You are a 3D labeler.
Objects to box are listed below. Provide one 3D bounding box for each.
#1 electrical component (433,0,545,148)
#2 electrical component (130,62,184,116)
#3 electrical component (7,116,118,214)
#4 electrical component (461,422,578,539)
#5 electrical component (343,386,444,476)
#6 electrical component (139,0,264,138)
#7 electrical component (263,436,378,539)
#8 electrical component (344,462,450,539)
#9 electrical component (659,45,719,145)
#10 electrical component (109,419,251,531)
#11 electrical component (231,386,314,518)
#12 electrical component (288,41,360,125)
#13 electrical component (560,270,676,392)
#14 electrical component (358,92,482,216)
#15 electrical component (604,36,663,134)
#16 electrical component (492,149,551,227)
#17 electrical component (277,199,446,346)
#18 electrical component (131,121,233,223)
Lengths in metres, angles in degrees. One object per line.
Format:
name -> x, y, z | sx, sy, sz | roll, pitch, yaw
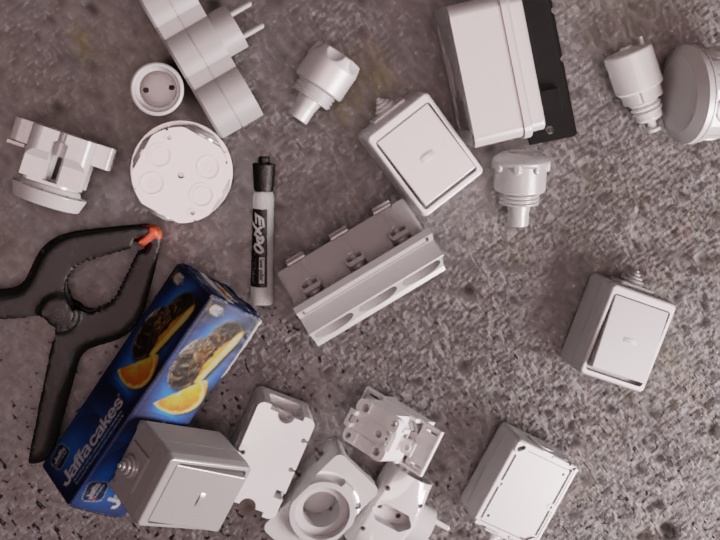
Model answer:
electrical component -> 0.101, -0.158, 0.850 | 0.057, 0.078, 0.113 | -14, 101, -3
electrical component -> -0.156, -0.140, 0.831 | 0.040, 0.046, 0.040 | -1, 100, -8
electrical component -> -0.233, -0.078, 0.825 | 0.078, 0.058, 0.057 | 18, 94, -10
electrical component -> 0.131, 0.188, 0.922 | 0.062, 0.061, 0.096 | 27, 95, -12
electrical component -> 0.022, 0.132, 0.889 | 0.081, 0.064, 0.042 | 28, 95, 30
electrical component -> -0.111, -0.179, 0.828 | 0.074, 0.052, 0.138 | -30, 102, -2
electrical component -> -0.034, 0.193, 0.902 | 0.089, 0.055, 0.050 | -44, 103, 1
electrical component -> 0.039, 0.212, 0.922 | 0.079, 0.043, 0.077 | 30, 94, -12
electrical component -> 0.283, -0.144, 0.878 | 0.051, 0.080, 0.080 | -4, 100, -13
electrical component -> -0.141, 0.159, 0.822 | 0.096, 0.061, 0.061 | 18, 104, -45
electrical component -> -0.078, 0.148, 0.887 | 0.050, 0.055, 0.089 | 22, 96, -11
electrical component -> -0.033, -0.145, 0.850 | 0.043, 0.043, 0.062 | 33, 95, -12
electrical component -> 0.221, 0.047, 0.911 | 0.062, 0.061, 0.096 | 19, 97, -11
electrical component -> 0.044, -0.099, 0.860 | 0.062, 0.061, 0.096 | -38, 103, 0
electrical component -> 0.231, -0.151, 0.889 | 0.040, 0.040, 0.078 | -23, 103, -4
electrical component -> 0.132, -0.067, 0.888 | 0.048, 0.048, 0.062 | -2, 107, -8
electrical component -> 0.000, 0.000, 0.866 | 0.121, 0.078, 0.063 | -31, 74, -2
electrical component -> -0.140, -0.076, 0.842 | 0.080, 0.051, 0.080 | -1, 100, -8
